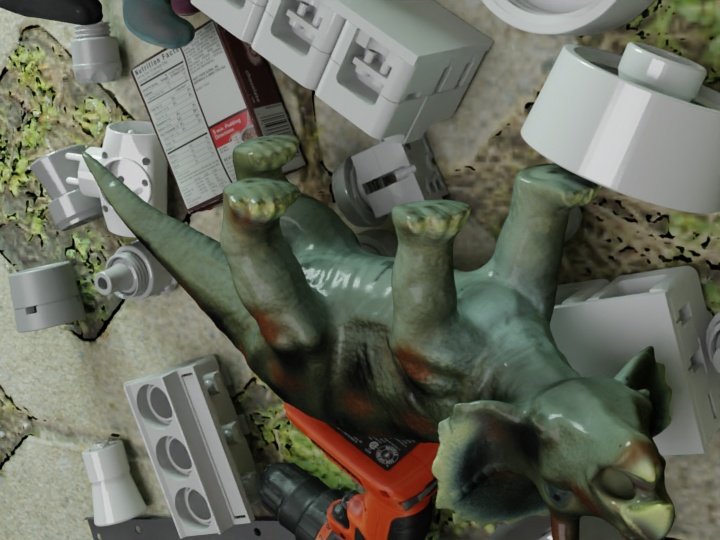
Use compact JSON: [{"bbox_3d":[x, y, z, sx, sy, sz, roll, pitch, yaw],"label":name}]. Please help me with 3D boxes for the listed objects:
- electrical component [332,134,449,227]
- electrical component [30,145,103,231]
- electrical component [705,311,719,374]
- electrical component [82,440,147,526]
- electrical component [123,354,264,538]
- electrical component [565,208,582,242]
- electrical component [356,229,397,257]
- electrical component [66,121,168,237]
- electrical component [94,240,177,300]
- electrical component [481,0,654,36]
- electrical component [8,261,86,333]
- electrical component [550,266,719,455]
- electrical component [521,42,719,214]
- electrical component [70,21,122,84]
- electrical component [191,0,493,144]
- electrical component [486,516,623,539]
[{"bbox_3d":[0.016,-0.055,0.667,0.055,0.048,0.066,-21,92,30],"label":"electrical component"},{"bbox_3d":[-0.222,-0.063,0.827,0.045,0.045,0.055,-22,93,37],"label":"electrical component"},{"bbox_3d":[0.201,0.038,0.559,0.043,0.062,0.043,11,111,32],"label":"electrical component"},{"bbox_3d":[-0.208,0.175,0.899,0.044,0.044,0.065,-13,93,37],"label":"electrical component"},{"bbox_3d":[-0.121,0.130,0.810,0.079,0.063,0.121,-16,96,37],"label":"electrical component"},{"bbox_3d":[0.100,-0.027,0.607,0.035,0.061,0.035,12,112,31],"label":"electrical component"},{"bbox_3d":[0.000,0.000,0.689,0.045,0.055,0.045,11,111,31],"label":"electrical component"},{"bbox_3d":[-0.180,-0.069,0.790,0.079,0.044,0.077,9,111,12],"label":"electrical component"},{"bbox_3d":[-0.169,0.002,0.801,0.048,0.062,0.048,11,111,31],"label":"electrical component"},{"bbox_3d":[0.104,-0.173,0.557,0.108,0.060,0.108,11,111,31],"label":"electrical component"},{"bbox_3d":[-0.255,0.021,0.872,0.055,0.055,0.047,-8,97,36],"label":"electrical component"},{"bbox_3d":[0.124,0.056,0.618,0.150,0.062,0.089,-10,99,36],"label":"electrical component"},{"bbox_3d":[0.142,-0.078,0.537,0.108,0.108,0.060,29,114,24],"label":"electrical component"},{"bbox_3d":[-0.193,-0.167,0.780,0.035,0.035,0.061,4,105,34],"label":"electrical component"},{"bbox_3d":[-0.013,-0.142,0.630,0.150,0.089,0.061,38,123,18],"label":"electrical component"},{"bbox_3d":[0.115,0.172,0.633,0.056,0.109,0.109,52,126,7],"label":"electrical component"}]
